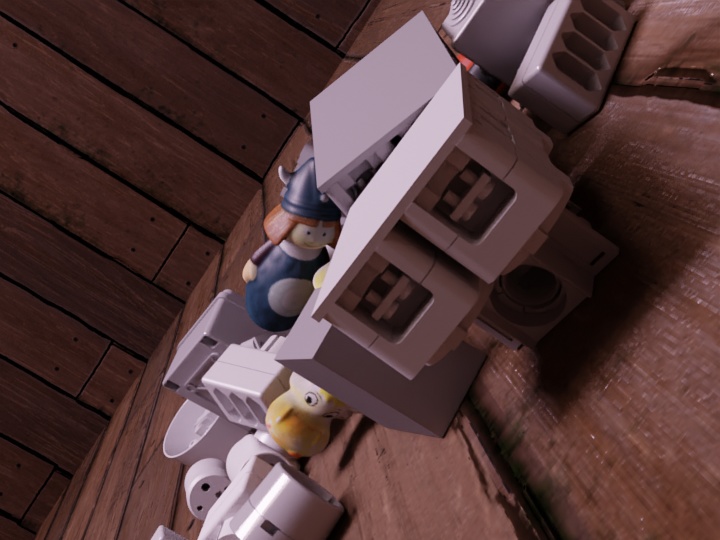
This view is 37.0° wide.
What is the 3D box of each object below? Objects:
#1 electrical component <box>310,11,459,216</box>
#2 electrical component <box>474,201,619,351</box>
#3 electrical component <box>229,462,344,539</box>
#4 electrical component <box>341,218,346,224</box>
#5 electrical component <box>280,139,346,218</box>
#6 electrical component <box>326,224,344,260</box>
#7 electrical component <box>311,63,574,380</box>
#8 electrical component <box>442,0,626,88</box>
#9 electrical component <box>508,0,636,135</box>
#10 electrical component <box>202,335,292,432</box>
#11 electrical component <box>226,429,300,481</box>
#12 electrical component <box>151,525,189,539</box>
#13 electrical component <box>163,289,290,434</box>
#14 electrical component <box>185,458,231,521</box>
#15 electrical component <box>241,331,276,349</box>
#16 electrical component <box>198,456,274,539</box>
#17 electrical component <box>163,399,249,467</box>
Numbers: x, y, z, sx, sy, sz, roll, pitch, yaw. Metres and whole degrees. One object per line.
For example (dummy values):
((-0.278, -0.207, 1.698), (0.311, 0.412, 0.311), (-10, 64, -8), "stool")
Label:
((0.029, -0.096, 0.710), (0.105, 0.060, 0.186), (-37, 22, 12), "electrical component")
((0.086, -0.003, 0.533), (0.081, 0.042, 0.063), (-49, 12, 37), "electrical component")
((-0.043, 0.149, 0.646), (0.047, 0.055, 0.055), (-55, 11, -3), "electrical component")
((-0.001, -0.044, 0.940), (0.047, 0.077, 0.065), (-54, 11, 19), "electrical component")
((-0.018, -0.077, 0.867), (0.050, 0.056, 0.089), (-61, -3, 24), "electrical component")
((0.000, 0.000, 0.880), (0.079, 0.044, 0.077), (-29, -38, -47), "electrical component")
((0.042, -0.031, 0.529), (0.105, 0.060, 0.186), (-52, 7, 17), "electrical component")
((0.116, -0.173, 0.736), (0.099, 0.100, 0.048), (-54, 24, 18), "electrical component")
((0.127, -0.129, 0.693), (0.083, 0.047, 0.076), (-63, 12, -28), "electrical component")
((-0.063, 0.074, 0.790), (0.066, 0.047, 0.076), (8, 48, 42), "electrical component")
((-0.065, 0.136, 0.804), (0.079, 0.044, 0.077), (-59, 11, -7), "electrical component")
((-0.164, 0.263, 0.877), (0.083, 0.047, 0.076), (-59, 11, -5), "electrical component")
((-0.102, 0.084, 0.946), (0.108, 0.109, 0.056), (-46, 18, 47), "electrical component")
((-0.129, 0.191, 0.932), (0.045, 0.045, 0.055), (-58, 11, -3), "electrical component")
((-0.056, 0.084, 0.853), (0.057, 0.078, 0.058), (-25, -3, 40), "electrical component")
((-0.076, 0.178, 0.721), (0.065, 0.047, 0.076), (-52, 10, 27), "electrical component")
((-0.143, 0.151, 1.056), (0.099, 0.064, 0.099), (-54, 11, 16), "electrical component")
